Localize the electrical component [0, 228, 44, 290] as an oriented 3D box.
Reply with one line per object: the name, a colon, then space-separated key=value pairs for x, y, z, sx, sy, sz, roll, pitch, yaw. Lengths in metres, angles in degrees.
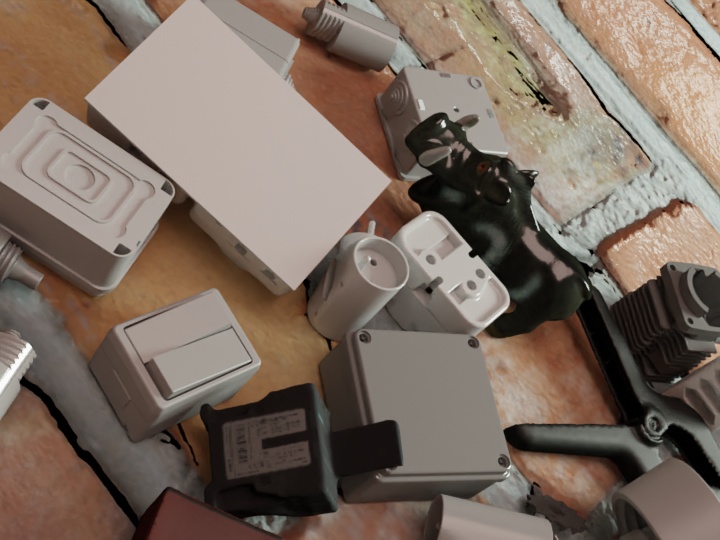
electrical component: x=-0.226 y=-0.008 z=0.668 sx=0.061 sy=0.035 sz=0.035 roll=33 pitch=49 yaw=-12

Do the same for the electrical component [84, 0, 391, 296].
electrical component: x=-0.087 y=-0.082 z=0.753 sx=0.186 sy=0.060 sz=0.105 roll=43 pitch=73 yaw=-6

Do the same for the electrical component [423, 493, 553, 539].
electrical component: x=0.081 y=0.196 z=0.712 sx=0.077 sy=0.043 sz=0.079 roll=15 pitch=72 yaw=-7

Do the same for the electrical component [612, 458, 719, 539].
electrical component: x=0.220 y=0.195 z=0.761 sx=0.060 sy=0.108 sz=0.108 roll=-24 pitch=72 yaw=-8

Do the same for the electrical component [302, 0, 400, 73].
electrical component: x=-0.012 y=-0.205 z=0.923 sx=0.081 sy=0.043 sz=0.043 roll=20 pitch=52 yaw=-19

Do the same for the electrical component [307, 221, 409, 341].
electrical component: x=0.000 y=0.000 z=0.772 sx=0.043 sy=0.077 sz=0.079 roll=23 pitch=51 yaw=-17

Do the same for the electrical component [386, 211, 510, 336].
electrical component: x=0.057 y=0.012 z=0.811 sx=0.095 sy=0.059 sz=0.054 roll=50 pitch=48 yaw=6

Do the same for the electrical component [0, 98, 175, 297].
electrical component: x=-0.189 y=-0.046 z=0.700 sx=0.113 sy=0.057 sz=0.078 roll=34 pitch=49 yaw=-8

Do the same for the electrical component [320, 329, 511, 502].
electrical component: x=0.037 y=0.100 z=0.743 sx=0.109 sy=0.056 sz=0.108 roll=5 pitch=58 yaw=-29

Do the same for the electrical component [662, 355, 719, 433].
electrical component: x=0.306 y=0.094 z=0.893 sx=0.076 sy=0.083 sz=0.047 roll=-25 pitch=76 yaw=-40

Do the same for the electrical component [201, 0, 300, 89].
electrical component: x=-0.095 y=-0.158 z=0.829 sx=0.096 sy=0.061 sz=0.061 roll=30 pitch=49 yaw=-11

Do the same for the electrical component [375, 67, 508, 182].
electrical component: x=0.070 y=-0.123 z=0.915 sx=0.100 sy=0.048 sz=0.099 roll=1 pitch=60 yaw=-31

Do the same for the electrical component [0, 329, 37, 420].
electrical component: x=-0.219 y=0.066 z=0.617 sx=0.043 sy=0.043 sz=0.081 roll=33 pitch=49 yaw=-9

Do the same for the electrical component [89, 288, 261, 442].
electrical component: x=-0.110 y=0.055 z=0.679 sx=0.096 sy=0.061 sz=0.061 roll=-23 pitch=74 yaw=-39

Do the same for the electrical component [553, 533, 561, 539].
electrical component: x=0.149 y=0.220 z=0.740 sx=0.077 sy=0.044 sz=0.079 roll=-22 pitch=74 yaw=-39
